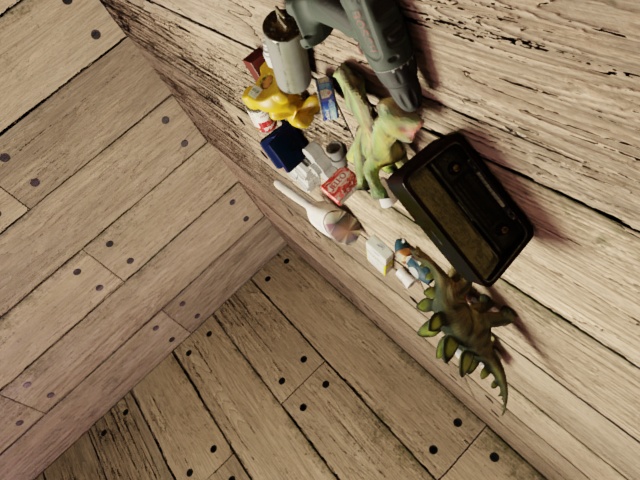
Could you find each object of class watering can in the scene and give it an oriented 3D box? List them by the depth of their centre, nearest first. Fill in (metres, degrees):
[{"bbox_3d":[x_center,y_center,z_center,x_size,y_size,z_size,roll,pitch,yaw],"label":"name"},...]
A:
[{"bbox_3d":[0.005,-0.088,1.749,0.344,0.104,0.227,32,-179,-31],"label":"watering can"}]

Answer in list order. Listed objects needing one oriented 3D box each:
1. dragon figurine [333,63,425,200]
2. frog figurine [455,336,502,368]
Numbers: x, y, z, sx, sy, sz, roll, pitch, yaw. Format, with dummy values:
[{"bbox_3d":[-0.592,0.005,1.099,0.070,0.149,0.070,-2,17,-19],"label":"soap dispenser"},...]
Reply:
[{"bbox_3d":[0.087,-0.217,0.971,0.415,0.123,0.239,-135,23,-64],"label":"dragon figurine"},{"bbox_3d":[0.460,0.333,1.510,0.138,0.125,0.156,9,134,43],"label":"frog figurine"}]
